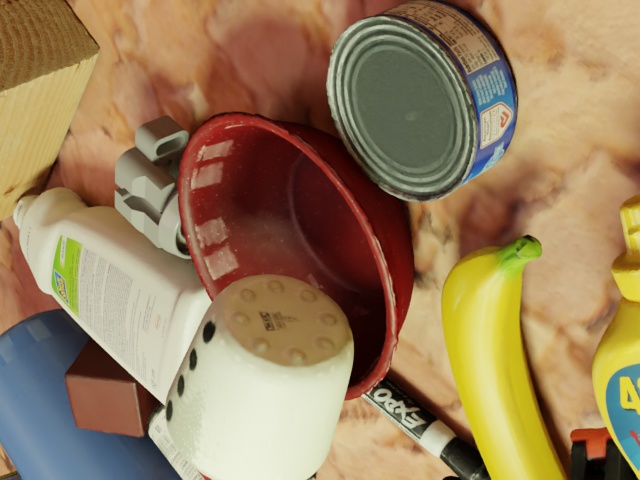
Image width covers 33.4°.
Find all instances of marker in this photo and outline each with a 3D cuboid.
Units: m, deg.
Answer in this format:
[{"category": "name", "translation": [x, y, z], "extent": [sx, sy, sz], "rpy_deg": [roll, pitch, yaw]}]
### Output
[{"category": "marker", "translation": [0.048, 0.095, 0.595], "extent": [0.121, 0.020, 0.020], "rpy_deg": [37, 139, 28]}]

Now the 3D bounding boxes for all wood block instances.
[{"category": "wood block", "translation": [-0.237, -0.091, 0.747], "extent": [0.090, 0.090, 0.206], "rpy_deg": [54, 144, 8]}]

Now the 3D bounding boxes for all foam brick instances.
[{"category": "foam brick", "translation": [-0.139, 0.094, 0.759], "extent": [0.053, 0.078, 0.051], "rpy_deg": [6, 123, 12]}]

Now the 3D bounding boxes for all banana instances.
[{"category": "banana", "translation": [0.091, 0.081, 0.504], "extent": [0.070, 0.037, 0.198], "rpy_deg": [-134, 24, -64]}]

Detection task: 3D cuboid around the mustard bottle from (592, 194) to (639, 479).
[{"category": "mustard bottle", "translation": [0.158, 0.070, 0.409], "extent": [0.096, 0.058, 0.191], "rpy_deg": [-15, 102, 48]}]

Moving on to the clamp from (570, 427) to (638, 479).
[{"category": "clamp", "translation": [0.150, 0.164, 0.474], "extent": [0.039, 0.120, 0.171], "rpy_deg": [-10, 86, 33]}]

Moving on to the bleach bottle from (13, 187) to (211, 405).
[{"category": "bleach bottle", "translation": [-0.138, 0.020, 0.729], "extent": [0.251, 0.067, 0.103], "rpy_deg": [31, 119, 41]}]

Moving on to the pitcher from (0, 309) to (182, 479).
[{"category": "pitcher", "translation": [-0.159, 0.174, 0.824], "extent": [0.243, 0.144, 0.149], "rpy_deg": [47, 130, 24]}]

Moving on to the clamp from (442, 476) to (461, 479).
[{"category": "clamp", "translation": [0.097, 0.250, 0.612], "extent": [0.210, 0.036, 0.165], "rpy_deg": [48, 130, 7]}]

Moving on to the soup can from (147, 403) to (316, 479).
[{"category": "soup can", "translation": [-0.061, 0.145, 0.720], "extent": [0.102, 0.068, 0.069], "rpy_deg": [47, 143, 18]}]

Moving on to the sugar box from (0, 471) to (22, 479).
[{"category": "sugar box", "translation": [-0.208, 0.224, 0.865], "extent": [0.093, 0.175, 0.048], "rpy_deg": [43, 111, 22]}]

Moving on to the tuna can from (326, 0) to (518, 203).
[{"category": "tuna can", "translation": [0.045, -0.062, 0.474], "extent": [0.086, 0.033, 0.086], "rpy_deg": [30, 135, 35]}]

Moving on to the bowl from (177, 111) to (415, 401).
[{"category": "bowl", "translation": [-0.004, 0.001, 0.559], "extent": [0.162, 0.055, 0.162], "rpy_deg": [30, 135, 35]}]
